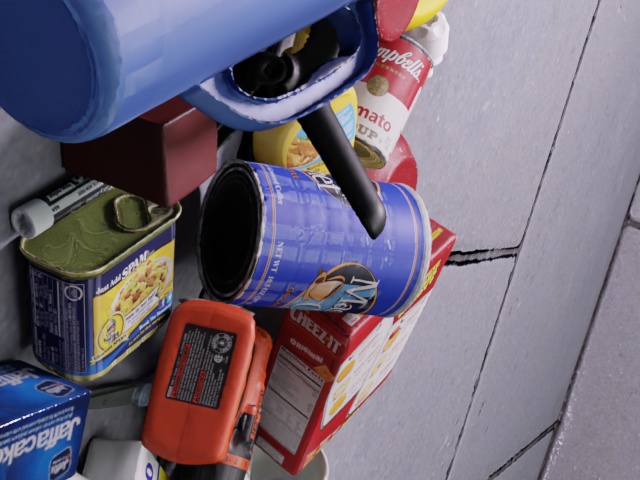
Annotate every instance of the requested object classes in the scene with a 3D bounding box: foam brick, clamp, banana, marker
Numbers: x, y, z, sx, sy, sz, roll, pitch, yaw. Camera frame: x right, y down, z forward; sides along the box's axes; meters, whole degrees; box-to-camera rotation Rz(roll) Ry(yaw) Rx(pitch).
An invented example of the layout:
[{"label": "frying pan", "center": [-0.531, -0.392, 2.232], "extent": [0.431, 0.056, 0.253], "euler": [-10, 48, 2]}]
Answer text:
[{"label": "foam brick", "center": [-0.103, -0.062, 0.613], "extent": [0.051, 0.078, 0.053], "euler": [-40, 142, -47]}, {"label": "clamp", "center": [-0.039, -0.101, 0.703], "extent": [0.036, 0.164, 0.210], "euler": [70, 20, -74]}, {"label": "banana", "center": [0.082, -0.224, 0.956], "extent": [0.197, 0.037, 0.069], "euler": [-48, 126, -45]}, {"label": "marker", "center": [-0.136, -0.035, 0.638], "extent": [0.120, 0.020, 0.020], "euler": [-41, 144, -49]}]

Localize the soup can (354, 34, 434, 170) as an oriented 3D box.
[{"label": "soup can", "center": [0.046, -0.120, 0.913], "extent": [0.102, 0.069, 0.068], "euler": [-64, 156, -12]}]

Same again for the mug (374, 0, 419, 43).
[{"label": "mug", "center": [0.031, -0.203, 0.794], "extent": [0.117, 0.082, 0.093], "euler": [-58, 154, -27]}]

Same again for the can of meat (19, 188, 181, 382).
[{"label": "can of meat", "center": [-0.131, 0.025, 0.649], "extent": [0.101, 0.057, 0.084], "euler": [-41, 146, -48]}]

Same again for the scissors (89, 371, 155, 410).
[{"label": "scissors", "center": [-0.121, 0.095, 0.780], "extent": [0.096, 0.016, 0.201], "euler": [-67, 158, -11]}]

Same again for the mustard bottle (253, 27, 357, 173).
[{"label": "mustard bottle", "center": [-0.011, -0.075, 0.831], "extent": [0.096, 0.058, 0.192], "euler": [-30, 137, -38]}]

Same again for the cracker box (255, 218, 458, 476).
[{"label": "cracker box", "center": [0.022, 0.087, 0.946], "extent": [0.164, 0.072, 0.214], "euler": [-40, 158, -40]}]

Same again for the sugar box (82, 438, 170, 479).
[{"label": "sugar box", "center": [-0.133, 0.224, 0.792], "extent": [0.176, 0.048, 0.093], "euler": [78, 18, -57]}]

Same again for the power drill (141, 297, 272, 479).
[{"label": "power drill", "center": [-0.078, 0.130, 0.742], "extent": [0.188, 0.057, 0.184], "euler": [91, 9, -71]}]

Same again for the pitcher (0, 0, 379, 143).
[{"label": "pitcher", "center": [-0.064, -0.139, 0.566], "extent": [0.242, 0.149, 0.145], "euler": [-42, 155, -42]}]

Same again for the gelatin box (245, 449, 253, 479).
[{"label": "gelatin box", "center": [-0.082, 0.202, 0.900], "extent": [0.073, 0.030, 0.089], "euler": [73, 19, -55]}]

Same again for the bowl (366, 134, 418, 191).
[{"label": "bowl", "center": [0.048, -0.042, 0.997], "extent": [0.161, 0.055, 0.162], "euler": [-48, 148, -43]}]

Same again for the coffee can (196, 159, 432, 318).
[{"label": "coffee can", "center": [-0.005, 0.001, 0.773], "extent": [0.140, 0.103, 0.103], "euler": [7, 105, -30]}]
